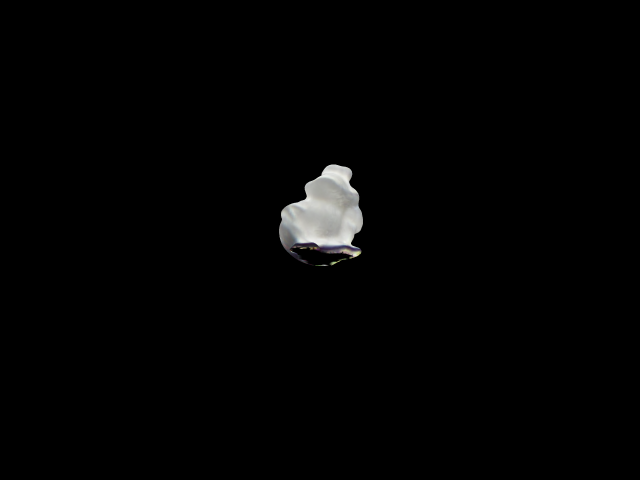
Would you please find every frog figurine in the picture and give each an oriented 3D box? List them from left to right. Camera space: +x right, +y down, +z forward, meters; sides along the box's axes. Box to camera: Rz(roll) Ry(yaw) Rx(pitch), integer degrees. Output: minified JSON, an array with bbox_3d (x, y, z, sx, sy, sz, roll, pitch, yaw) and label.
[{"bbox_3d":[0.003,-0.043,0.850,0.137,0.162,0.120,0,-24,0],"label":"frog figurine"}]
